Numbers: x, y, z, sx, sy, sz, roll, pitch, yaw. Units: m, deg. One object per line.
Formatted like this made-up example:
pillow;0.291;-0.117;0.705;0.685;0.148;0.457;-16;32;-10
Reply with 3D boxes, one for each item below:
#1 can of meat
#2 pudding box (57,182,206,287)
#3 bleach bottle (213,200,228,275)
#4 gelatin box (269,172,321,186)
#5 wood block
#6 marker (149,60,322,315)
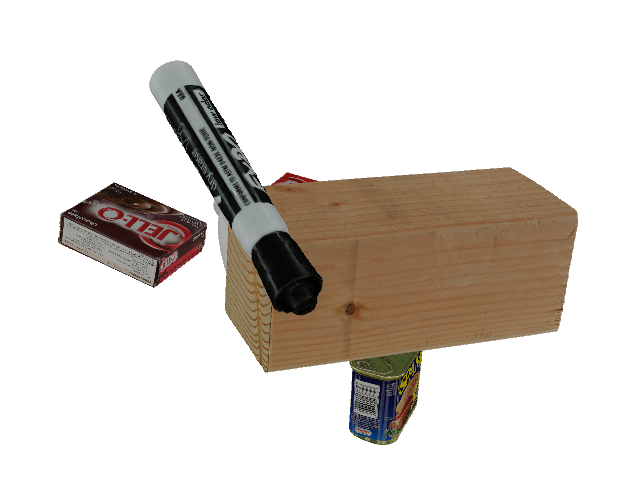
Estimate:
can of meat;0.067;0.145;1.083;0.057;0.084;0.102;13;27;19
pudding box;-0.180;-0.007;1.024;0.113;0.039;0.089;22;29;16
bleach bottle;-0.078;-0.005;1.217;0.102;0.068;0.251;-7;29;-16
gelatin box;-0.009;-0.024;0.913;0.089;0.030;0.073;18;31;21
wood block;0.051;0.014;0.693;0.205;0.091;0.090;-5;25;-21
marker;-0.031;-0.021;0.385;0.020;0.121;0.020;-22;-35;-16
